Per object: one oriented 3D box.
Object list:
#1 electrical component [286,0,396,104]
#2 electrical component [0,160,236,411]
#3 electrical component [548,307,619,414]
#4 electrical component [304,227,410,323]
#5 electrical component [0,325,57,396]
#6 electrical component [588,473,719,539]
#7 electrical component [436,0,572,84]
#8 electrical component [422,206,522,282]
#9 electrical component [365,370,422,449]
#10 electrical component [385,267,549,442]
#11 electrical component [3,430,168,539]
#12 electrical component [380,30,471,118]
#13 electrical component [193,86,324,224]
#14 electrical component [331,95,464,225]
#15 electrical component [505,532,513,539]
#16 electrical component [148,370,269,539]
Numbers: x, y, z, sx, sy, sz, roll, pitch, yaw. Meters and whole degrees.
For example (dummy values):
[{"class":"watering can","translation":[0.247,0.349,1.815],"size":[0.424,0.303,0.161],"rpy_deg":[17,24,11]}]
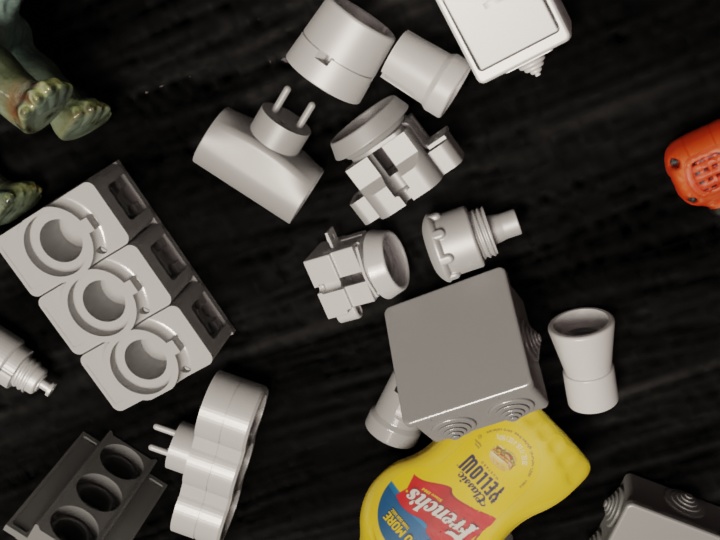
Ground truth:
[{"class":"electrical component","translation":[-0.011,-0.139,0.672],"size":[0.055,0.055,0.047],"rpy_deg":[34,110,-3]},{"class":"electrical component","translation":[-0.172,0.014,0.758],"size":[0.089,0.061,0.150],"rpy_deg":[-28,103,20]},{"class":"electrical component","translation":[0.154,0.064,0.726],"size":[0.044,0.044,0.065],"rpy_deg":[-8,114,14]},{"class":"electrical component","translation":[0.000,0.000,0.729],"size":[0.055,0.048,0.066],"rpy_deg":[-16,107,24]},{"class":"electrical component","translation":[-0.265,0.069,0.809],"size":[0.078,0.040,0.040],"rpy_deg":[33,113,-3]},{"class":"electrical component","translation":[0.213,0.202,0.763],"size":[0.100,0.048,0.099],"rpy_deg":[21,113,3]},{"class":"electrical component","translation":[0.085,-0.157,0.642],"size":[0.062,0.061,0.096],"rpy_deg":[-25,104,19]},{"class":"electrical component","translation":[0.074,-0.022,0.707],"size":[0.062,0.048,0.048],"rpy_deg":[-19,106,8]},{"class":"electrical component","translation":[0.030,0.097,0.764],"size":[0.040,0.040,0.046],"rpy_deg":[24,108,1]},{"class":"electrical component","translation":[0.071,0.058,0.711],"size":[0.100,0.099,0.048],"rpy_deg":[-21,146,18]},{"class":"electrical component","translation":[-0.205,0.183,0.798],"size":[0.079,0.121,0.063],"rpy_deg":[33,116,-3]},{"class":"electrical component","translation":[0.041,-0.124,0.676],"size":[0.046,0.040,0.040],"rpy_deg":[32,113,3]},{"class":"electrical component","translation":[-0.058,-0.083,0.708],"size":[0.077,0.043,0.079],"rpy_deg":[33,113,-3]},{"class":"electrical component","translation":[0.018,-0.074,0.690],"size":[0.078,0.058,0.057],"rpy_deg":[-33,105,21]},{"class":"electrical component","translation":[0.071,0.224,0.793],"size":[0.062,0.061,0.096],"rpy_deg":[22,113,2]},{"class":"electrical component","translation":[-0.121,0.135,0.800],"size":[0.074,0.052,0.138],"rpy_deg":[19,113,4]}]
